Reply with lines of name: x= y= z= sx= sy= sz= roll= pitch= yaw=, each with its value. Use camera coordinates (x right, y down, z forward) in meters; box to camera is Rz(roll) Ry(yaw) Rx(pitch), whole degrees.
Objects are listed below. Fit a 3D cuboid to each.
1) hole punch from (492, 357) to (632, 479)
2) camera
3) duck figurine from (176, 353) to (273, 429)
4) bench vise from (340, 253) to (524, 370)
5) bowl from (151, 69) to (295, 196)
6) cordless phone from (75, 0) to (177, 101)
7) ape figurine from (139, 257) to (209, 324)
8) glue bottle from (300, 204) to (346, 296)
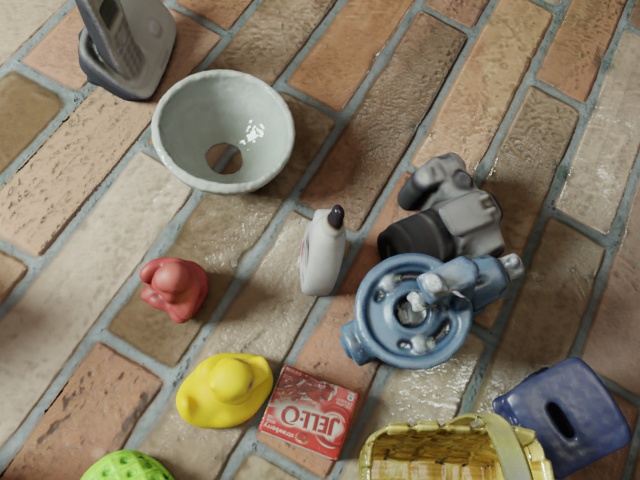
hole punch: x=0.261 y=0.197 z=0.624 sx=0.101 sy=0.091 sz=0.108 roll=-26 pitch=74 yaw=-18
camera: x=0.135 y=-0.023 z=0.686 sx=0.137 sy=0.101 sz=0.143 roll=-21 pitch=73 yaw=-17
duck figurine: x=-0.096 y=0.149 z=0.584 sx=0.105 sy=0.086 sz=0.077 roll=-21 pitch=73 yaw=-17
bench vise: x=0.125 y=0.045 z=0.592 sx=0.208 sy=0.219 sz=0.121 roll=-40 pitch=79 yaw=-21
bowl: x=-0.115 y=-0.118 z=0.696 sx=0.167 sy=0.074 sz=0.167 roll=4 pitch=68 yaw=-8
cordless phone: x=-0.234 y=-0.270 z=0.677 sx=0.094 sy=0.185 sz=0.147 roll=12 pitch=67 yaw=-4
ape figurine: x=-0.156 y=0.047 z=0.612 sx=0.076 sy=0.092 sz=0.077 roll=-19 pitch=72 yaw=-16
glue bottle: x=0.006 y=0.002 z=0.614 sx=0.037 sy=0.173 sz=0.078 roll=-1 pitch=68 yaw=-10
